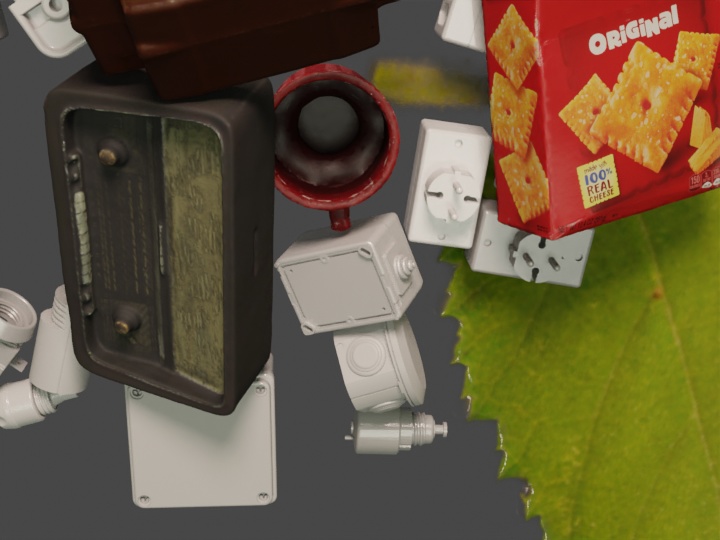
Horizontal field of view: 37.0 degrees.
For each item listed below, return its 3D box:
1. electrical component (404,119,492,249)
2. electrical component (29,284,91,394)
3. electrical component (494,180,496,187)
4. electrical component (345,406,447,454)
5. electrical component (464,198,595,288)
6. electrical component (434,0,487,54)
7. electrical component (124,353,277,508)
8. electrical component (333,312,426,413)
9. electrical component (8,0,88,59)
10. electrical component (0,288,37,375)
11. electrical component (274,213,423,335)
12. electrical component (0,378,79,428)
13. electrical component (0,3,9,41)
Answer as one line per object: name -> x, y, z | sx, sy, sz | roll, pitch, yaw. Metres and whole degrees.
electrical component -> 0.063, -0.056, 0.757 | 0.047, 0.075, 0.083 | 7, 109, -6
electrical component -> -0.215, 0.046, 0.793 | 0.043, 0.043, 0.081 | 14, 108, -8
electrical component -> 0.132, -0.062, 0.776 | 0.062, 0.043, 0.043 | 25, 106, -12
electrical component -> 0.028, 0.123, 0.835 | 0.078, 0.040, 0.040 | 2, 109, -4
electrical component -> 0.125, -0.014, 0.774 | 0.083, 0.075, 0.047 | 9, 108, -6
electrical component -> 0.100, -0.188, 0.728 | 0.076, 0.047, 0.083 | 15, 108, -8
electrical component -> -0.118, 0.121, 0.818 | 0.109, 0.056, 0.108 | -1, 109, -3
electrical component -> 0.016, 0.066, 0.795 | 0.051, 0.080, 0.080 | -17, 109, 8
electrical component -> -0.204, -0.191, 0.703 | 0.054, 0.059, 0.095 | -31, 108, 7
electrical component -> -0.270, 0.047, 0.790 | 0.066, 0.048, 0.055 | 37, 111, -14
electrical component -> 0.000, 0.000, 0.766 | 0.096, 0.061, 0.061 | -11, 112, 29
electrical component -> -0.245, 0.098, 0.815 | 0.061, 0.035, 0.035 | -14, 109, -1
electrical component -> -0.279, -0.183, 0.708 | 0.066, 0.047, 0.076 | -10, 110, 0
